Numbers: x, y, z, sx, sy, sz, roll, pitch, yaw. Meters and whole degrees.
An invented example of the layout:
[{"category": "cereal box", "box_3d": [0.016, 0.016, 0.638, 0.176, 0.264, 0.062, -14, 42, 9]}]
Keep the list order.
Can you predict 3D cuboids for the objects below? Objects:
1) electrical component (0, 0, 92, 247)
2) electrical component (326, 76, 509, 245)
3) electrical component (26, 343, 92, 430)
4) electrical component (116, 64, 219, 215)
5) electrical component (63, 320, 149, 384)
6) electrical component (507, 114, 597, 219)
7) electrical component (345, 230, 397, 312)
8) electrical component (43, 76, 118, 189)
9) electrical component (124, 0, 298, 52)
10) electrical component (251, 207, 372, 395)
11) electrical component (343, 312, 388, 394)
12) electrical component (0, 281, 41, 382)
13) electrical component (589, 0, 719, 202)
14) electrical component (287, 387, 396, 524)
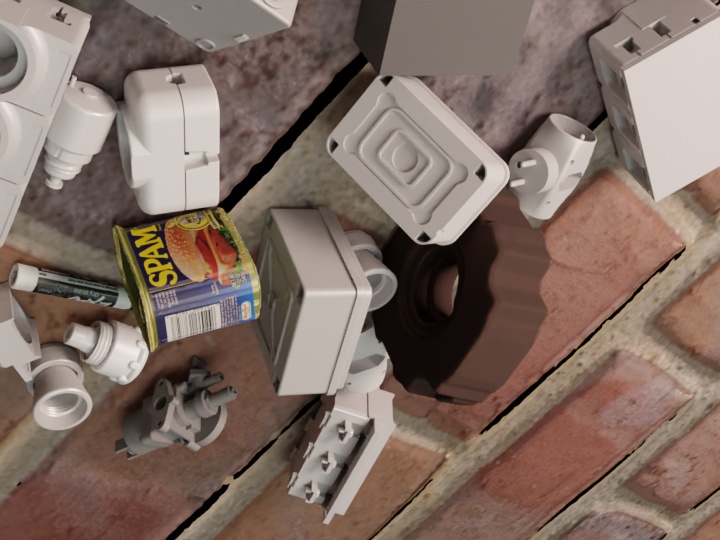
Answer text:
[{"category": "electrical component", "box_3d": [-0.234, -0.097, 0.649, 0.089, 0.061, 0.150, 22, 118, -17]}, {"category": "electrical component", "box_3d": [0.043, -0.080, 0.779, 0.078, 0.113, 0.057, -49, 164, 20]}, {"category": "electrical component", "box_3d": [-0.236, 0.090, 0.837, 0.045, 0.055, 0.045, -15, 134, -16]}, {"category": "electrical component", "box_3d": [-0.131, -0.088, 0.732, 0.059, 0.053, 0.095, -10, 132, -19]}, {"category": "electrical component", "box_3d": [-0.199, 0.059, 0.837, 0.062, 0.048, 0.048, 25, 115, -32]}, {"category": "electrical component", "box_3d": [0.146, -0.082, 0.871, 0.079, 0.043, 0.077, -17, 141, -50]}, {"category": "electrical component", "box_3d": [0.000, 0.000, 0.874, 0.045, 0.055, 0.045, -14, 134, -15]}, {"category": "electrical component", "box_3d": [-0.190, -0.088, 0.711, 0.040, 0.040, 0.078, 11, 123, -33]}, {"category": "electrical component", "box_3d": [-0.092, -0.176, 0.643, 0.100, 0.100, 0.048, 27, 69, -40]}, {"category": "electrical component", "box_3d": [-0.043, 0.024, 0.836, 0.056, 0.108, 0.108, 0, 129, -23]}, {"category": "electrical component", "box_3d": [0.014, 0.062, 0.944, 0.079, 0.043, 0.077, -18, 134, -11]}, {"category": "electrical component", "box_3d": [-0.275, 0.048, 0.790, 0.064, 0.042, 0.081, -22, 134, -2]}, {"category": "electrical component", "box_3d": [0.248, -0.142, 0.866, 0.089, 0.061, 0.150, -30, 136, 1]}, {"category": "electrical component", "box_3d": [-0.020, 0.164, 1.002, 0.063, 0.078, 0.121, 20, 121, -13]}]
